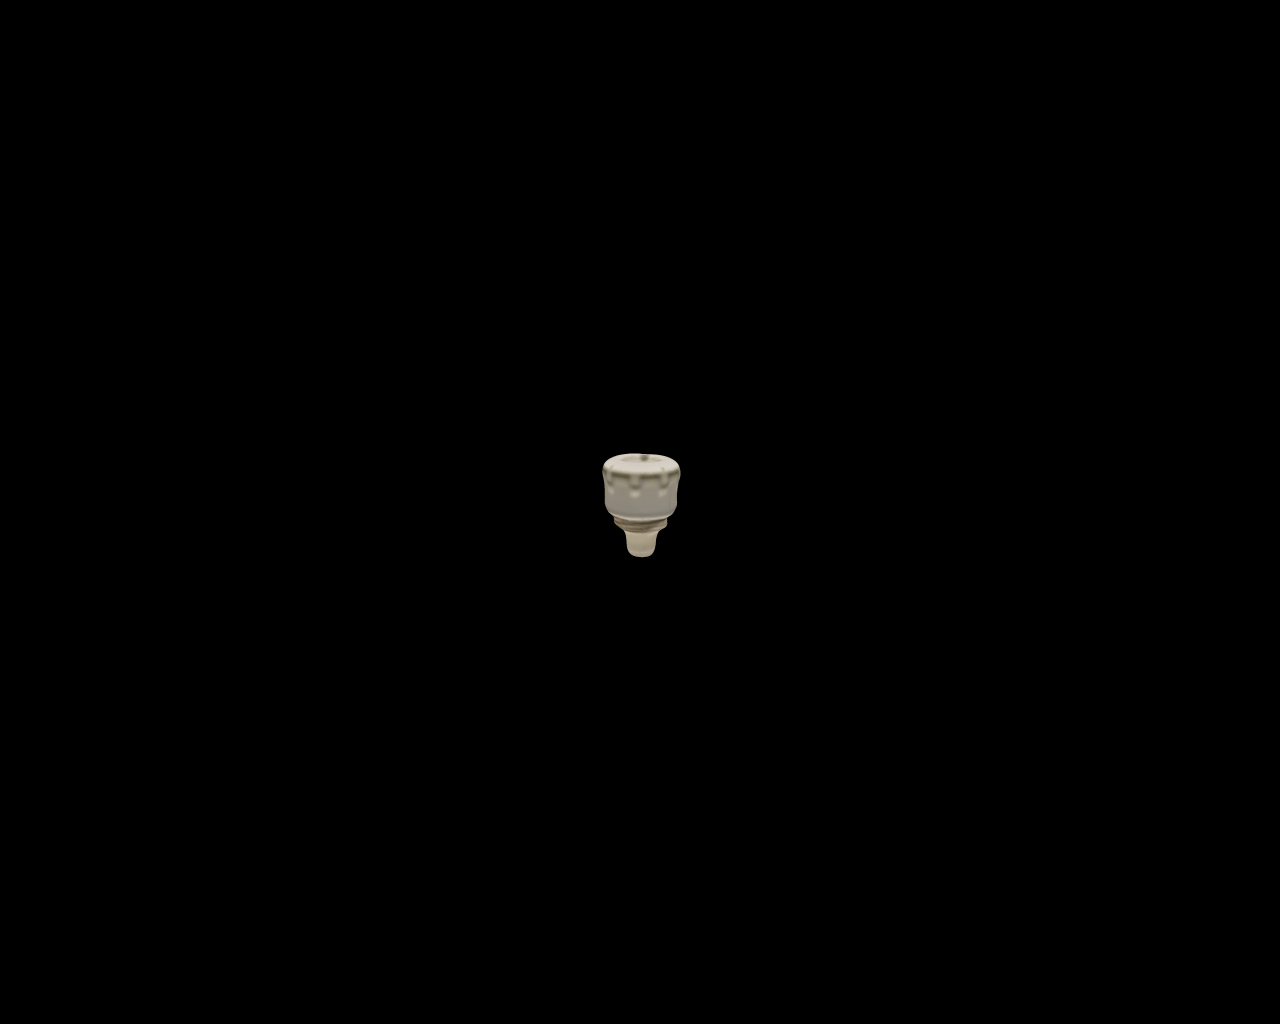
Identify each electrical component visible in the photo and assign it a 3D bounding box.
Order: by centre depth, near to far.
[{"bbox_3d":[0.001,-0.003,0.650,0.048,0.062,0.048,0,14,0],"label":"electrical component"}]
